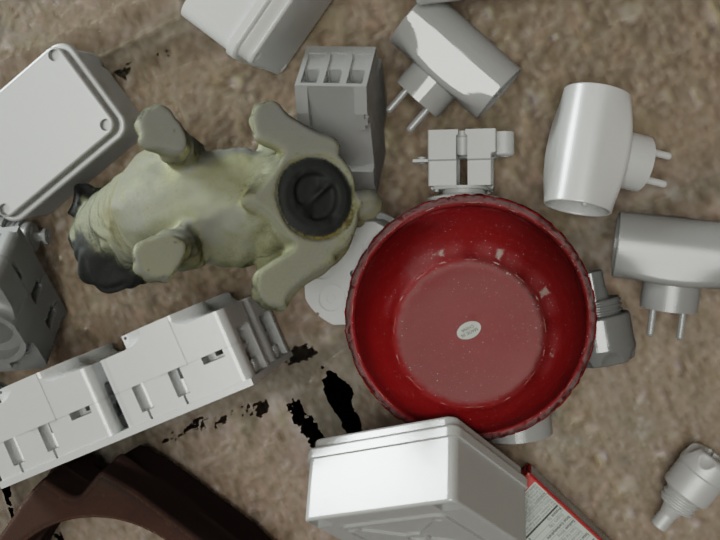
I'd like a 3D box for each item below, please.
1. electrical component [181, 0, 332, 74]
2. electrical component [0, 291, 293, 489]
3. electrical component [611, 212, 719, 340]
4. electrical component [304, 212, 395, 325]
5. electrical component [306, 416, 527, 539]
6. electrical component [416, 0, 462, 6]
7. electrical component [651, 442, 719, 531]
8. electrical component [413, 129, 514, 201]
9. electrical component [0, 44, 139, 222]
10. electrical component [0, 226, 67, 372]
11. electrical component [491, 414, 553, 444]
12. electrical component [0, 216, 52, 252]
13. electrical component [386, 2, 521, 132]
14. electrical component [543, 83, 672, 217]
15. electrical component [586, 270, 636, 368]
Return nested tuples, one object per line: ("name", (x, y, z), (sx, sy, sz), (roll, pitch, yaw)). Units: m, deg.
("electrical component", (-0.054, -0.190, 0.703), (0.057, 0.078, 0.113), (38, 101, 7))
("electrical component", (-0.152, 0.074, 0.732), (0.186, 0.105, 0.060), (-23, 91, 11))
("electrical component", (0.202, 0.005, 0.695), (0.077, 0.043, 0.079), (7, 97, 9))
("electrical component", (0.000, 0.000, 0.726), (0.080, 0.051, 0.080), (1, 96, 10))
("electrical component", (0.038, 0.145, 0.690), (0.109, 0.109, 0.056), (-14, 56, 28))
("electrical component", (0.068, -0.215, 0.690), (0.083, 0.047, 0.075), (-10, 51, -10))
("electrical component", (0.216, 0.146, 0.711), (0.035, 0.035, 0.061), (35, 103, 5))
("electrical component", (0.069, -0.063, 0.711), (0.066, 0.048, 0.055), (0, 88, 10))
("electrical component", (-0.218, -0.095, 0.751), (0.113, 0.057, 0.078), (-37, 89, 11))
("electrical component", (-0.299, 0.029, 0.754), (0.150, 0.061, 0.089), (-5, 134, 10))
("electrical component", (0.103, 0.071, 0.719), (0.043, 0.043, 0.081), (-7, 94, 10))
("electrical component", (-0.261, -0.022, 0.774), (0.078, 0.040, 0.040), (-4, 95, 10))
("electrical component", (0.051, -0.127, 0.708), (0.077, 0.044, 0.079), (43, 101, 4))
("electrical component", (0.163, -0.073, 0.692), (0.079, 0.043, 0.077), (12, 83, -11))
("electrical component", (0.156, 0.031, 0.706), (0.043, 0.043, 0.062), (-10, 92, 11))
